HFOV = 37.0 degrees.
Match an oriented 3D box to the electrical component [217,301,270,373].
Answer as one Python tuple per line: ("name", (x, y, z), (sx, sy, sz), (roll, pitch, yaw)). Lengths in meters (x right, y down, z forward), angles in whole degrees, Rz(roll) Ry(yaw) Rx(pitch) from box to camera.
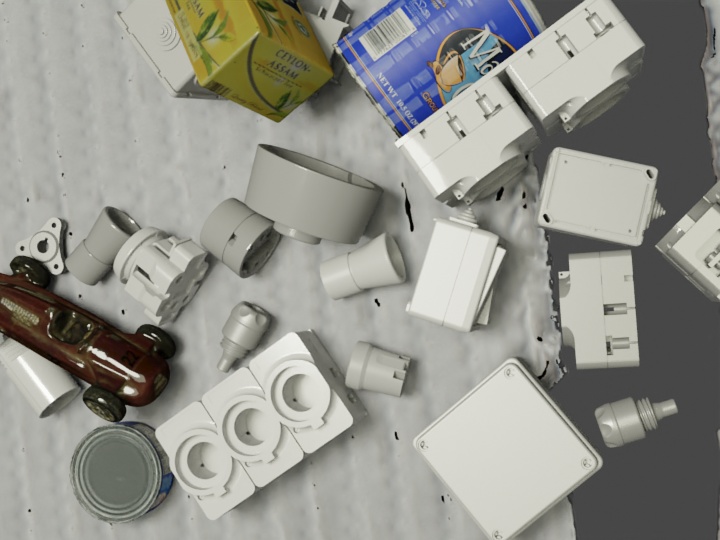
("electrical component", (-0.103, 0.059, 0.918), (0.035, 0.035, 0.061), (31, 98, 12))

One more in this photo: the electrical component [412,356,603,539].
("electrical component", (0.117, 0.142, 0.854), (0.109, 0.056, 0.108), (-41, 81, 9))

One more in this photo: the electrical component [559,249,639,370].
("electrical component", (0.187, 0.031, 0.844), (0.056, 0.050, 0.089), (-4, 88, 12))

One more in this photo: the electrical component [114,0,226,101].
("electrical component", (-0.143, -0.192, 0.900), (0.048, 0.100, 0.099), (-40, 81, 22))

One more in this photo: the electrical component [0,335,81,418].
("electrical component", (-0.290, 0.087, 0.955), (0.043, 0.043, 0.081), (-42, 81, 9))

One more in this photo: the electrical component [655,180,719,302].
("electrical component", (0.296, -0.051, 0.800), (0.062, 0.089, 0.150), (44, 98, 10))

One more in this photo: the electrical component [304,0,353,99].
("electrical component", (-0.040, -0.190, 0.904), (0.064, 0.042, 0.081), (25, 94, 14))

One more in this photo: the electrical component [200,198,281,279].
("electrical component", (-0.102, -0.028, 0.909), (0.047, 0.055, 0.055), (35, 96, 15))

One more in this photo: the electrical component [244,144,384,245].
("electrical component", (-0.042, -0.055, 0.871), (0.108, 0.108, 0.060), (23, 100, 12))

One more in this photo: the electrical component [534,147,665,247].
("electrical component", (0.189, -0.055, 0.843), (0.096, 0.061, 0.061), (13, 92, 5))

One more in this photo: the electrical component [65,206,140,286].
("electrical component", (-0.227, -0.018, 0.945), (0.065, 0.044, 0.044), (-46, 80, 13))

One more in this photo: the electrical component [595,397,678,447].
("electrical component", (0.218, 0.115, 0.843), (0.061, 0.035, 0.035), (-19, 85, 9))

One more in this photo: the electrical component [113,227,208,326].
("electrical component", (-0.173, 0.000, 0.921), (0.057, 0.058, 0.078), (38, 119, 14))

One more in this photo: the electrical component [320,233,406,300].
("electrical component", (0.000, 0.000, 0.892), (0.065, 0.044, 0.044), (-20, 85, 17))

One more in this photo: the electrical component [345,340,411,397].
("electrical component", (0.015, 0.083, 0.888), (0.046, 0.040, 0.040), (14, 92, 8))

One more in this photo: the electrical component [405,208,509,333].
("electrical component", (0.083, -0.001, 0.862), (0.061, 0.062, 0.096), (18, 93, 13))

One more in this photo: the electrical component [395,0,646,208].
("electrical component", (0.128, -0.123, 0.832), (0.186, 0.105, 0.060), (-36, 82, 10))

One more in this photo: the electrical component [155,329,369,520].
("electrical component", (-0.083, 0.128, 0.897), (0.150, 0.062, 0.089), (-36, 82, 10))
